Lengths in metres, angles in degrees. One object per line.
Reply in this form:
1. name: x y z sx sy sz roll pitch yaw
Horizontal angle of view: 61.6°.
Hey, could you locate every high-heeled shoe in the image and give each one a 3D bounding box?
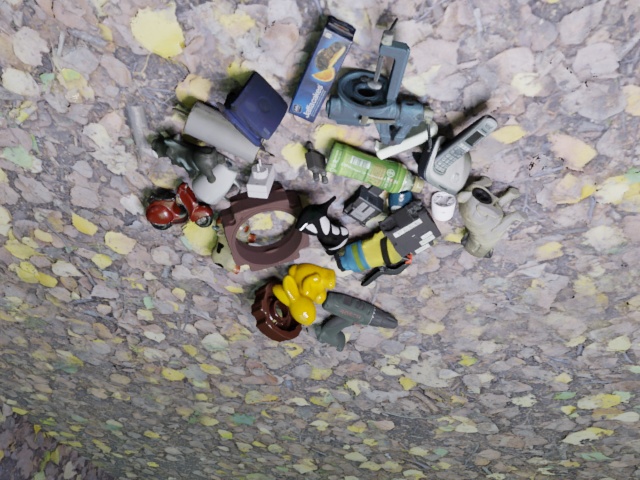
1. high-heeled shoe: -0.003 -0.004 1.317 0.086 0.145 0.248 29 147 25

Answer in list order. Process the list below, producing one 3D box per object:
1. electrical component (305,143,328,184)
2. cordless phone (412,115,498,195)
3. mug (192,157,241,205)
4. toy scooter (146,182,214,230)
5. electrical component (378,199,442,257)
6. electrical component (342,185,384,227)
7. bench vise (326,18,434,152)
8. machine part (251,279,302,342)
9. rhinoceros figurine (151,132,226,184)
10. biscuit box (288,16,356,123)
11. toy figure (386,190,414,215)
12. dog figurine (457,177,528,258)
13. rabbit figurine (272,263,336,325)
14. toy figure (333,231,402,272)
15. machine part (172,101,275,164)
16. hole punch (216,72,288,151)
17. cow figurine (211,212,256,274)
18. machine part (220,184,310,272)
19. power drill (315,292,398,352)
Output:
1. electrical component: -0.007 -0.174 1.224 0.021 0.094 0.063 -21 164 30
2. cordless phone: 0.300 -0.184 1.118 0.146 0.089 0.184 18 135 -43
3. mug: -0.238 -0.141 1.299 0.109 0.081 0.107 35 122 -19
4. toy scooter: -0.371 -0.091 1.381 0.184 0.075 0.135 0 135 8
5. electrical component: 0.216 -0.021 1.265 0.115 0.058 0.134 -28 139 14
6. electrical component: 0.117 -0.092 1.292 0.075 0.048 0.119 33 134 -21
7. bench vise: 0.129 -0.290 1.041 0.224 0.129 0.240 13 142 1
8. machine part: -0.121 0.207 1.559 0.056 0.179 0.179 -29 123 37
9. rhinoceros figurine: -0.308 -0.193 1.236 0.191 0.073 0.112 19 168 30
10. biscuit box: 0.001 -0.332 1.068 0.063 0.059 0.202 22 135 -10
11. toy figure: 0.192 -0.066 1.297 0.064 0.058 0.154 34 148 32
12. dog figurine: 0.358 -0.036 1.243 0.172 0.121 0.190 21 136 -8
13. rabbit figurine: -0.042 0.148 1.478 0.162 0.173 0.122 28 138 -21
14. toy figure: 0.128 0.036 1.377 0.180 0.082 0.089 -23 88 14
15. machine part: -0.212 -0.239 1.197 0.243 0.079 0.079 23 135 -12
16. hole punch: -0.135 -0.272 1.125 0.092 0.116 0.142 -30 123 25
17. cow figurine: -0.241 0.000 1.440 0.127 0.085 0.195 19 136 -16
18. machine part: -0.134 -0.027 1.332 0.201 0.087 0.200 -17 131 -8
19. power drill: 0.092 0.256 1.621 0.232 0.086 0.207 26 138 -12
